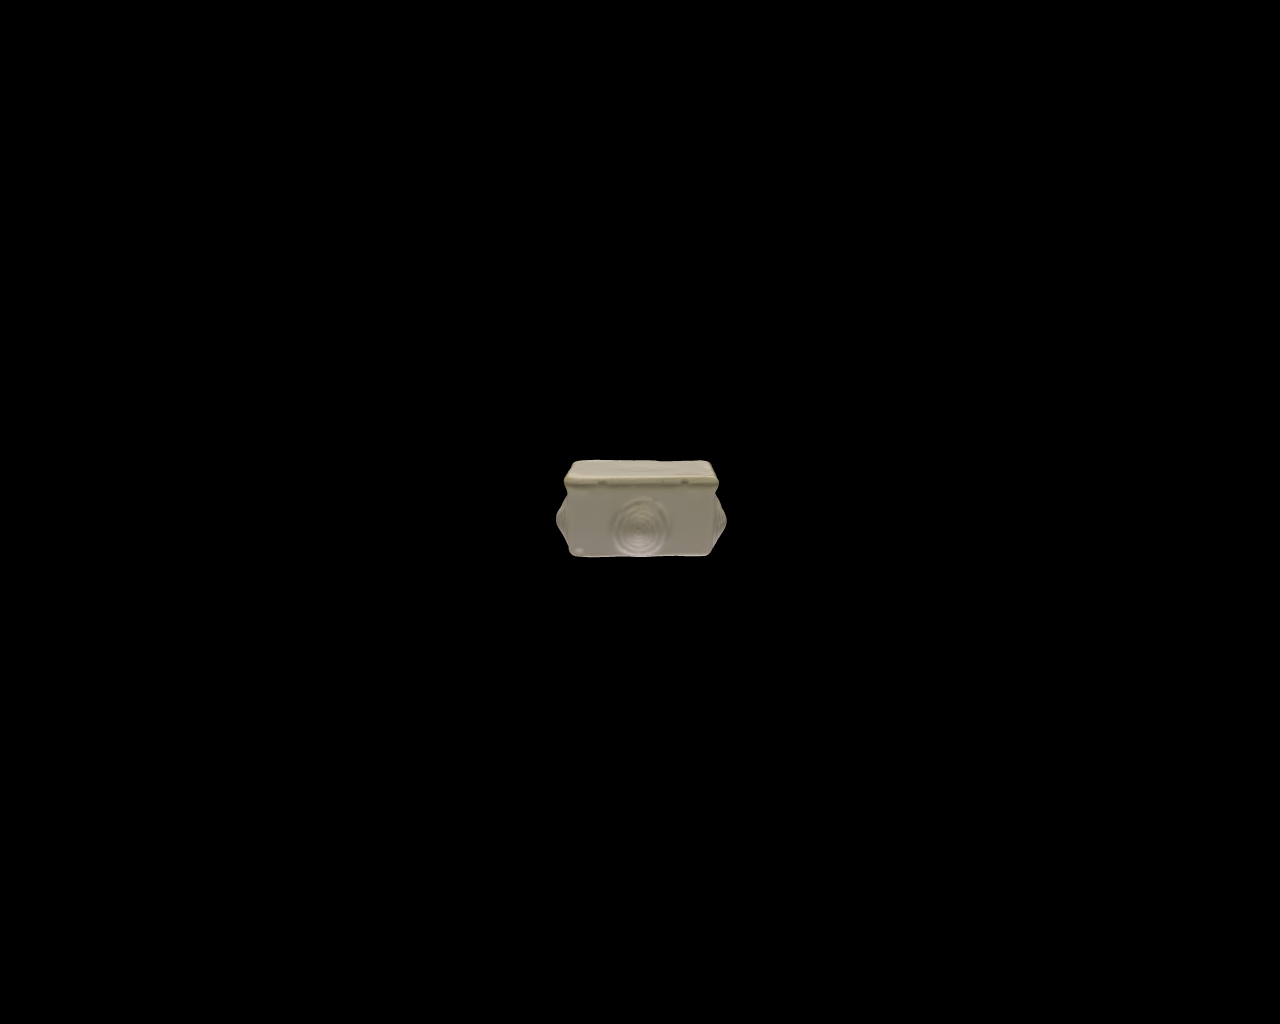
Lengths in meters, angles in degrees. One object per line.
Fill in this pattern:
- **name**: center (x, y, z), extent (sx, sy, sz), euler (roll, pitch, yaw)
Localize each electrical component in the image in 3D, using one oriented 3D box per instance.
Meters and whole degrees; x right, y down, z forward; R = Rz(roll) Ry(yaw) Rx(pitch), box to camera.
- **electrical component**: center (0.001, -0.003, 0.650), extent (0.100, 0.048, 0.100), euler (0, 9, 0)
